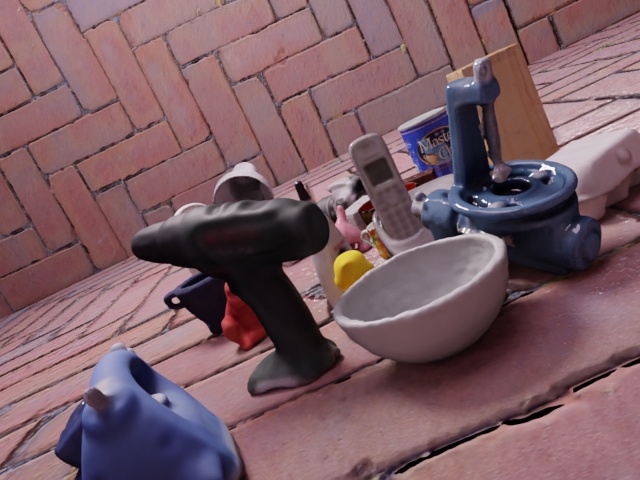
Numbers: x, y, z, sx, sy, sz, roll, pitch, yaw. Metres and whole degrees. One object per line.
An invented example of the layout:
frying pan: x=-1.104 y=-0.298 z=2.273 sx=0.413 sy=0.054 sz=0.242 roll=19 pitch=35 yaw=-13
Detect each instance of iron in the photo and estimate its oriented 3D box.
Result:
iron: x=-0.158 y=0.154 z=0.507 sx=0.119 sy=0.141 sz=0.257 roll=-29 pitch=12 yaw=-13

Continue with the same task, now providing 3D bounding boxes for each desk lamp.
desk lamp: x=-0.132 y=-0.059 z=1.210 sx=0.118 sy=0.214 sz=0.203 roll=-25 pitch=12 yaw=7

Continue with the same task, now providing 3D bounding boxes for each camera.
camera: x=0.057 y=-0.082 z=1.189 sx=0.136 sy=0.101 sz=0.143 roll=-14 pitch=16 yaw=44

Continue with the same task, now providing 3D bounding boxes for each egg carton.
egg carton: x=0.318 y=-0.075 z=0.677 sx=0.150 sy=0.069 sz=0.107 roll=-32 pitch=13 yaw=-28

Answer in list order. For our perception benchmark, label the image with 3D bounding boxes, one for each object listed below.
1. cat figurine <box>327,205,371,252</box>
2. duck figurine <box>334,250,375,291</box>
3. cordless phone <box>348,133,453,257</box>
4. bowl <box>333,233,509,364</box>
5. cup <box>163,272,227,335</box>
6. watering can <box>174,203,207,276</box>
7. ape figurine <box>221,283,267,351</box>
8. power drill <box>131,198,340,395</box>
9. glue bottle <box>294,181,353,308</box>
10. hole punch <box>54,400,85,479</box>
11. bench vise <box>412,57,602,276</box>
cat figurine: x=0.011 y=-0.012 z=0.936 sx=0.067 sy=0.118 sz=0.128 roll=-14 pitch=17 yaw=46
duck figurine: x=0.045 y=0.055 z=0.647 sx=0.077 sy=0.086 sz=0.104 roll=-24 pitch=12 yaw=12
cordless phone: x=0.129 y=-0.071 z=0.773 sx=0.147 sy=0.185 sz=0.094 roll=-27 pitch=12 yaw=-3
bowl: x=0.100 y=0.063 z=0.522 sx=0.167 sy=0.075 sz=0.167 roll=-25 pitch=12 yaw=6
cup: x=-0.177 y=0.103 z=0.891 sx=0.117 sy=0.095 sz=0.092 roll=-24 pitch=12 yaw=11
watering can: x=-0.187 y=0.023 z=1.016 sx=0.172 sy=0.194 sz=0.101 roll=-18 pitch=14 yaw=33
ape figurine: x=-0.103 y=0.093 z=0.783 sx=0.078 sy=0.092 sz=0.076 roll=-25 pitch=12 yaw=4
power drill: x=-0.077 y=0.054 z=0.607 sx=0.229 sy=0.208 sz=0.076 roll=-20 pitch=13 yaw=28
glue bottle: x=0.007 y=0.003 z=0.741 sx=0.037 sy=0.173 sz=0.078 roll=-20 pitch=13 yaw=26
hole punch: x=-0.244 y=0.196 z=0.635 sx=0.101 sy=0.091 sz=0.108 roll=-28 pitch=12 yaw=-10
bench vise: x=0.153 y=-0.059 z=0.582 sx=0.206 sy=0.220 sz=0.122 roll=-15 pitch=16 yaw=42
